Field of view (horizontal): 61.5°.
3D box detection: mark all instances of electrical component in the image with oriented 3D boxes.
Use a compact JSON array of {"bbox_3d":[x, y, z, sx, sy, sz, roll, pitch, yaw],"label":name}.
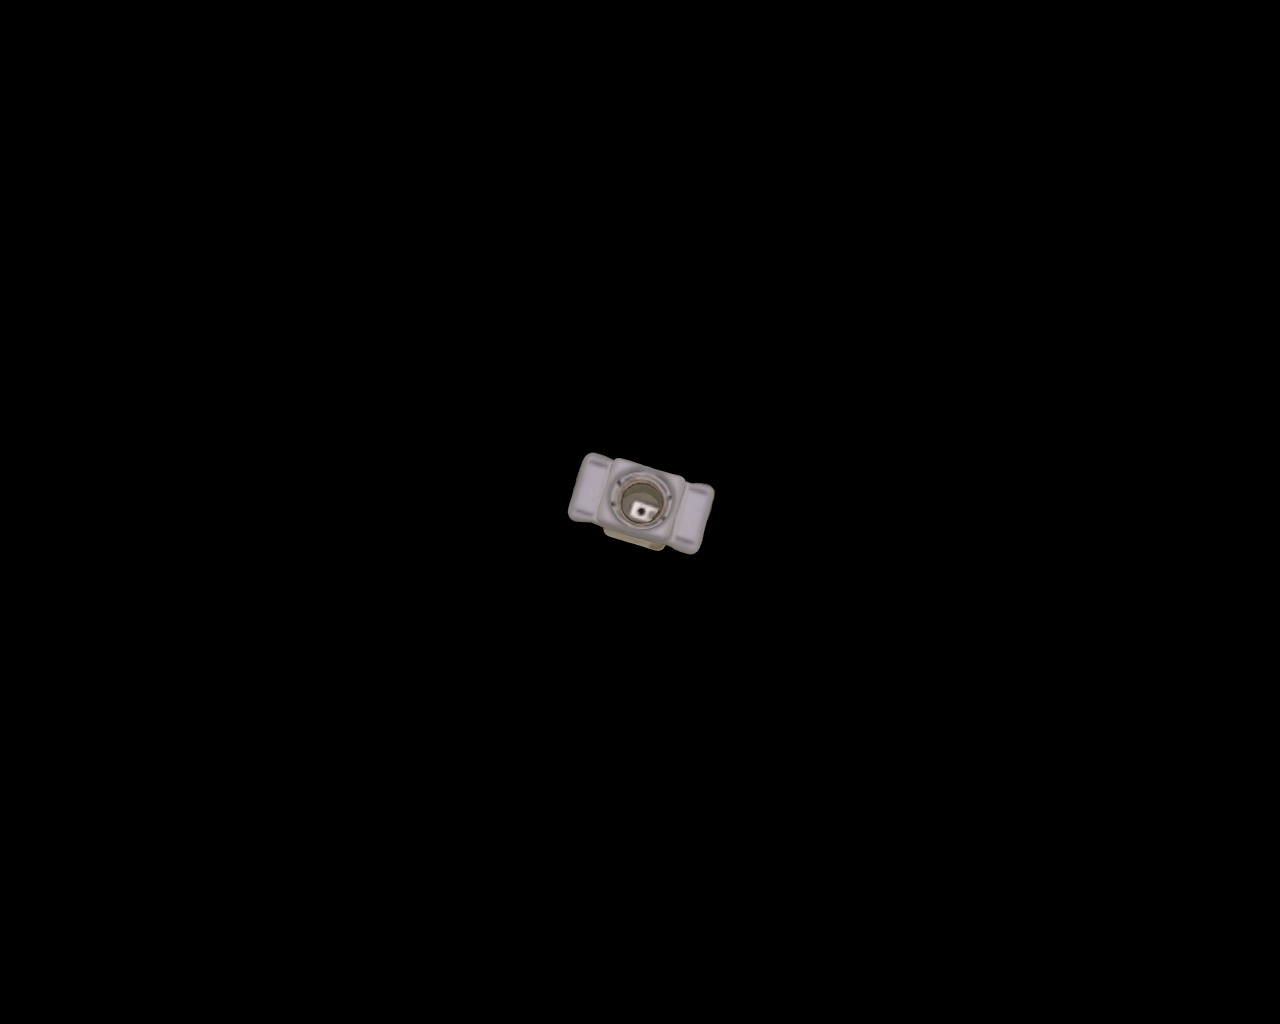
[{"bbox_3d":[0.001,-0.003,0.650,0.081,0.042,0.063,18,-11,4],"label":"electrical component"}]
